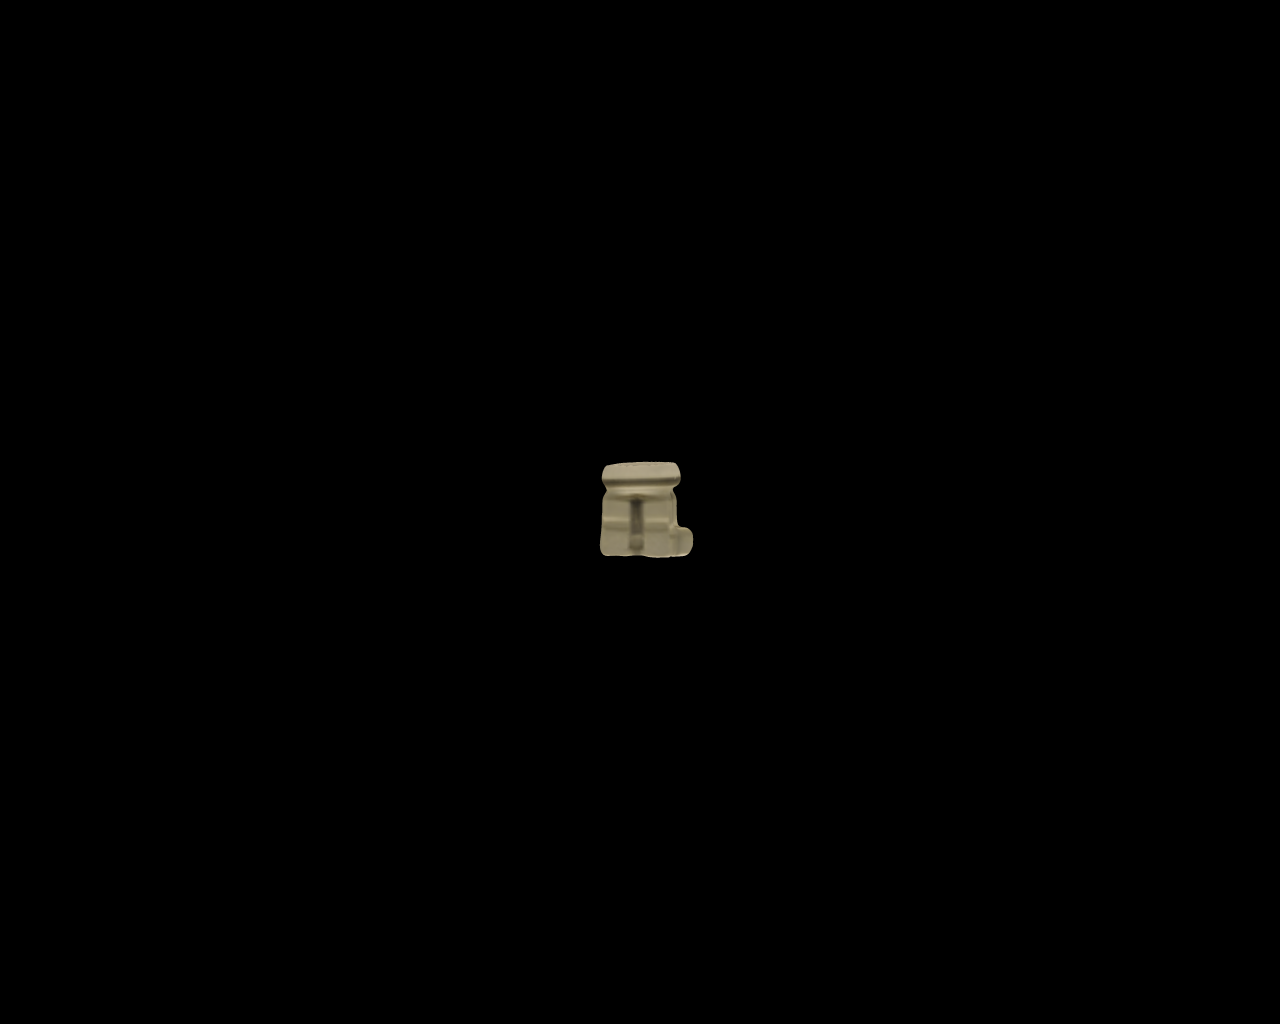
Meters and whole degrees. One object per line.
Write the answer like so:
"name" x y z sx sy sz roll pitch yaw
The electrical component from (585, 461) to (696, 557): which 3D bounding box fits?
"electrical component" 0.001 -0.003 0.650 0.066 0.055 0.048 0 4 7
